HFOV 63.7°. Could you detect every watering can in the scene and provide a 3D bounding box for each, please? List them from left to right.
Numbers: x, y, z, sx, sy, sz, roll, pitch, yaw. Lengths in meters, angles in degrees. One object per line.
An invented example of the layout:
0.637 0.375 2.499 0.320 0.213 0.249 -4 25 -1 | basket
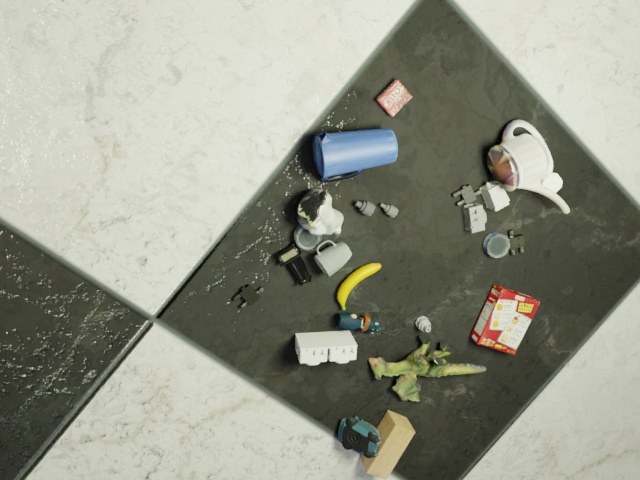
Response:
0.668 -0.217 1.650 0.226 0.103 0.348 -22 87 -21 | watering can

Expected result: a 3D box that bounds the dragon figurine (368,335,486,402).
0.364 0.477 1.818 0.409 0.125 0.238 23 117 -14 | dragon figurine

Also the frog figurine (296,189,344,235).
0.005 -0.080 1.591 0.122 0.158 0.139 -4 74 26 | frog figurine
